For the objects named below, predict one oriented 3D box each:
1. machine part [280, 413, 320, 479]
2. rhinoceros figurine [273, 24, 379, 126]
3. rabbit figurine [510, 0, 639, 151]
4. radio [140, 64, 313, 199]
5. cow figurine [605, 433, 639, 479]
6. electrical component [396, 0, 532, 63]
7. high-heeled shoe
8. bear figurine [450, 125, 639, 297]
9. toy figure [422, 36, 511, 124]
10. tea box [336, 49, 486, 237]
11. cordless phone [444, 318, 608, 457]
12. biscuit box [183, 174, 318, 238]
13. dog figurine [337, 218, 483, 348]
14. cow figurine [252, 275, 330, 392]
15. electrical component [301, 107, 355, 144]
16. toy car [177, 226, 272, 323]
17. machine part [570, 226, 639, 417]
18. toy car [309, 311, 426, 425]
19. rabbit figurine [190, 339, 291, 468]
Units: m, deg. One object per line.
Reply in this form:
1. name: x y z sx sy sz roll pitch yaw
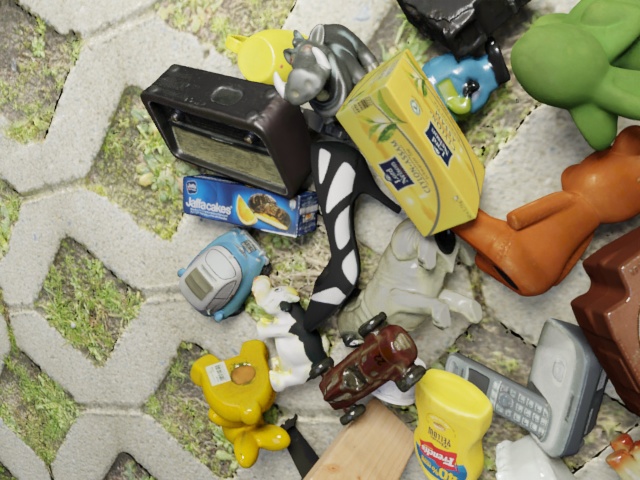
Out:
1. machine part: -0.019 0.343 0.843 0.084 0.039 0.139 -31 88 34
2. rhinoceros figurine: 0.010 -0.199 0.622 0.073 0.190 0.112 -21 117 28
3. rabbit figurine: 0.244 -0.162 0.503 0.159 0.170 0.121 58 148 3
4. radio: -0.122 -0.149 0.717 0.230 0.073 0.131 20 152 27
5. cow figurine: 0.428 0.241 0.565 0.195 0.085 0.127 -36 78 26
6. electrical component: 0.147 -0.272 0.575 0.115 0.058 0.134 -41 55 9
7. high-heeled shoe: -0.001 -0.002 0.708 0.145 0.086 0.248 33 106 1
8. bear figurine: 0.258 -0.036 0.584 0.196 0.120 0.132 -47 33 2
9. toy figure: 0.131 -0.160 0.627 0.180 0.082 0.089 -22 91 26
10. tea box: 0.102 -0.100 0.568 0.068 0.098 0.169 -23 118 36
11. cordless phone: 0.242 0.154 0.651 0.184 0.089 0.146 21 112 41
12. biscuit box: -0.105 -0.053 0.780 0.203 0.063 0.059 11 105 24
13. dog figurine: 0.090 0.048 0.690 0.191 0.121 0.172 -14 69 44
14. cow figurine: -0.042 0.127 0.782 0.098 0.068 0.167 -13 99 1
15. electrical component: 0.010 -0.149 0.699 0.094 0.063 0.021 34 109 35
16. toy car: -0.154 0.060 0.810 0.109 0.103 0.161 50 120 8
17. machine part: 0.368 0.074 0.515 0.201 0.087 0.201 -30 91 3
18. toy car: 0.048 0.165 0.661 0.089 0.053 0.202 53 136 12
19. rabbit figurine: -0.112 0.262 0.829 0.163 0.122 0.173 48 144 34
